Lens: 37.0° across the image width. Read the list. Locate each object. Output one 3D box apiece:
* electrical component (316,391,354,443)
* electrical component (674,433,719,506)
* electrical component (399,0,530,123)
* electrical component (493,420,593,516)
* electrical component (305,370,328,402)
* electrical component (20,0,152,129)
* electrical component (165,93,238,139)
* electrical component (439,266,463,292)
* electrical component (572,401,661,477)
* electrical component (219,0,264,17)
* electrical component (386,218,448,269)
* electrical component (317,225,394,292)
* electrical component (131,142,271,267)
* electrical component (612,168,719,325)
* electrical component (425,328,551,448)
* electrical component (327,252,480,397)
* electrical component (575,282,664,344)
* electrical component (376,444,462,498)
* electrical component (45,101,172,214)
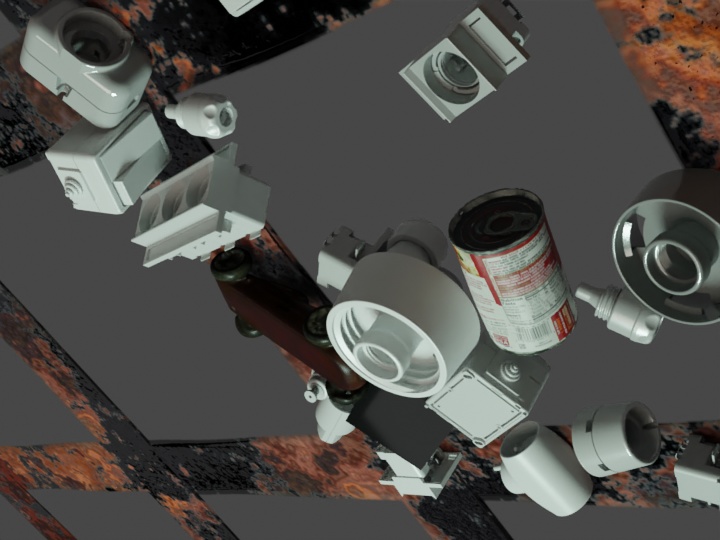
[{"bbox_3d":[-0.020,0.136,1.043,0.043,0.043,0.081,32,145,5],"label":"electrical component"},{"bbox_3d":[0.277,0.157,0.821,0.064,0.042,0.081,10,137,34],"label":"electrical component"},{"bbox_3d":[0.067,-0.131,0.647,0.042,0.063,0.081,44,144,-13],"label":"electrical component"},{"bbox_3d":[0.151,0.176,0.946,0.077,0.043,0.079,47,143,-16],"label":"electrical component"},{"bbox_3d":[-0.024,0.094,0.973,0.040,0.078,0.040,17,126,25],"label":"electrical component"},{"bbox_3d":[-0.215,-0.167,0.850,0.095,0.053,0.059,39,145,-4],"label":"electrical component"},{"bbox_3d":[-0.128,-0.122,0.844,0.061,0.035,0.035,11,138,34],"label":"electrical component"},{"bbox_3d":[0.052,0.029,0.850,0.045,0.055,0.045,22,143,18],"label":"electrical component"},{"bbox_3d":[0.202,0.131,0.843,0.055,0.055,0.047,48,139,-17],"label":"electrical component"},{"bbox_3d":[-0.059,-0.208,0.667,0.096,0.061,0.061,-17,120,48],"label":"electrical component"},{"bbox_3d":[0.037,-0.007,0.821,0.045,0.055,0.045,23,143,18],"label":"electrical component"},{"bbox_3d":[0.000,0.000,0.871,0.064,0.042,0.081,27,143,15],"label":"electrical component"},{"bbox_3d":[-0.132,-0.048,0.901,0.063,0.078,0.121,22,154,-33],"label":"electrical component"},{"bbox_3d":[0.213,-0.016,0.679,0.099,0.064,0.099,29,138,30],"label":"electrical component"},{"bbox_3d":[0.107,0.089,0.867,0.062,0.061,0.096,37,145,-1],"label":"electrical component"},{"bbox_3d":[0.027,0.047,0.788,0.108,0.060,0.108,22,142,18],"label":"electrical component"},{"bbox_3d":[0.182,0.026,0.756,0.061,0.035,0.035,26,143,19],"label":"electrical component"},{"bbox_3d":[0.052,0.182,1.038,0.081,0.042,0.063,-8,122,44],"label":"electrical component"},{"bbox_3d":[-0.208,-0.091,0.893,0.061,0.096,0.061,8,136,29],"label":"electrical component"}]
